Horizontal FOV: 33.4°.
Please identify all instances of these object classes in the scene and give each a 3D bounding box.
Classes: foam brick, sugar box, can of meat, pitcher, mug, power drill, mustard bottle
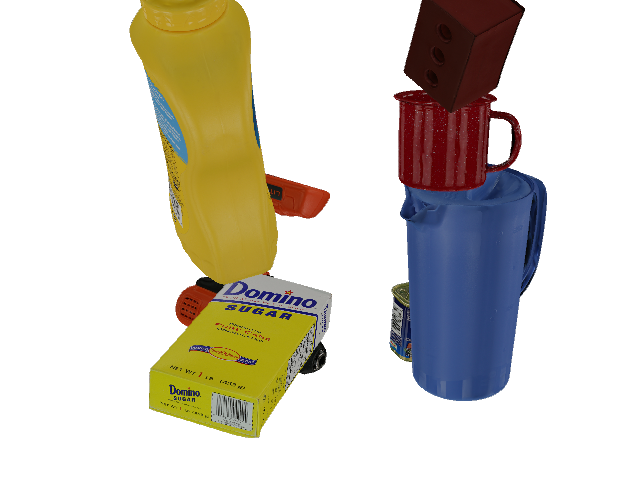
[{"bbox_3d":[0.099,-0.140,0.751,0.051,0.053,0.078,-33,-26,-27],"label":"foam brick"},{"bbox_3d":[-0.061,0.087,0.881,0.093,0.048,0.176,14,31,13],"label":"sugar box"},{"bbox_3d":[0.137,0.097,1.335,0.101,0.084,0.057,-11,30,-26],"label":"can of meat"},{"bbox_3d":[0.164,0.042,1.149,0.149,0.243,0.145,3,24,10],"label":"pitcher"},{"bbox_3d":[0.124,-0.091,0.975,0.117,0.081,0.093,4,16,12],"label":"mug"},{"bbox_3d":[-0.054,0.029,1.097,0.185,0.188,0.057,19,4,29],"label":"power drill"},{"bbox_3d":[-0.061,-0.071,0.557,0.058,0.096,0.191,-15,-40,-9],"label":"mustard bottle"}]
